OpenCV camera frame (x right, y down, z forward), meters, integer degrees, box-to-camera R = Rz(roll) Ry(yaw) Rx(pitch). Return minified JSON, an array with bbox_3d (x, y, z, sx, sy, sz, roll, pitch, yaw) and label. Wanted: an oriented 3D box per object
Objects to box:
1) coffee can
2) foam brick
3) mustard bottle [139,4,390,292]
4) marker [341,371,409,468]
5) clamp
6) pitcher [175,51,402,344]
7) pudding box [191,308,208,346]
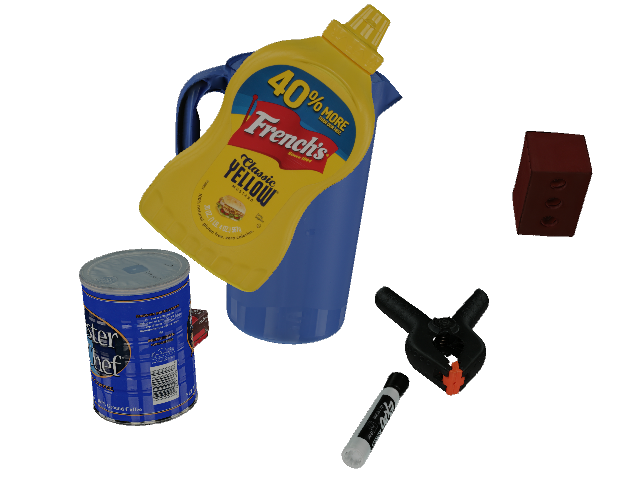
[{"bbox_3d":[-0.172,0.091,1.021,0.103,0.140,0.103,-1,20,0],"label":"coffee can"},{"bbox_3d":[0.200,-0.049,0.929,0.053,0.051,0.078,3,-45,1],"label":"foam brick"},{"bbox_3d":[-0.022,-0.067,0.672,0.096,0.192,0.058,38,10,-8],"label":"mustard bottle"},{"bbox_3d":[0.046,0.140,0.851,0.020,0.020,0.121,0,23,24],"label":"marker"},{"bbox_3d":[0.131,0.093,1.076,0.120,0.039,0.171,-8,32,-9],"label":"clamp"},{"bbox_3d":[-0.033,-0.038,0.924,0.149,0.243,0.144,19,25,32],"label":"pitcher"},{"bbox_3d":[-0.199,0.106,1.243,0.114,0.039,0.090,3,15,17],"label":"pudding box"}]
